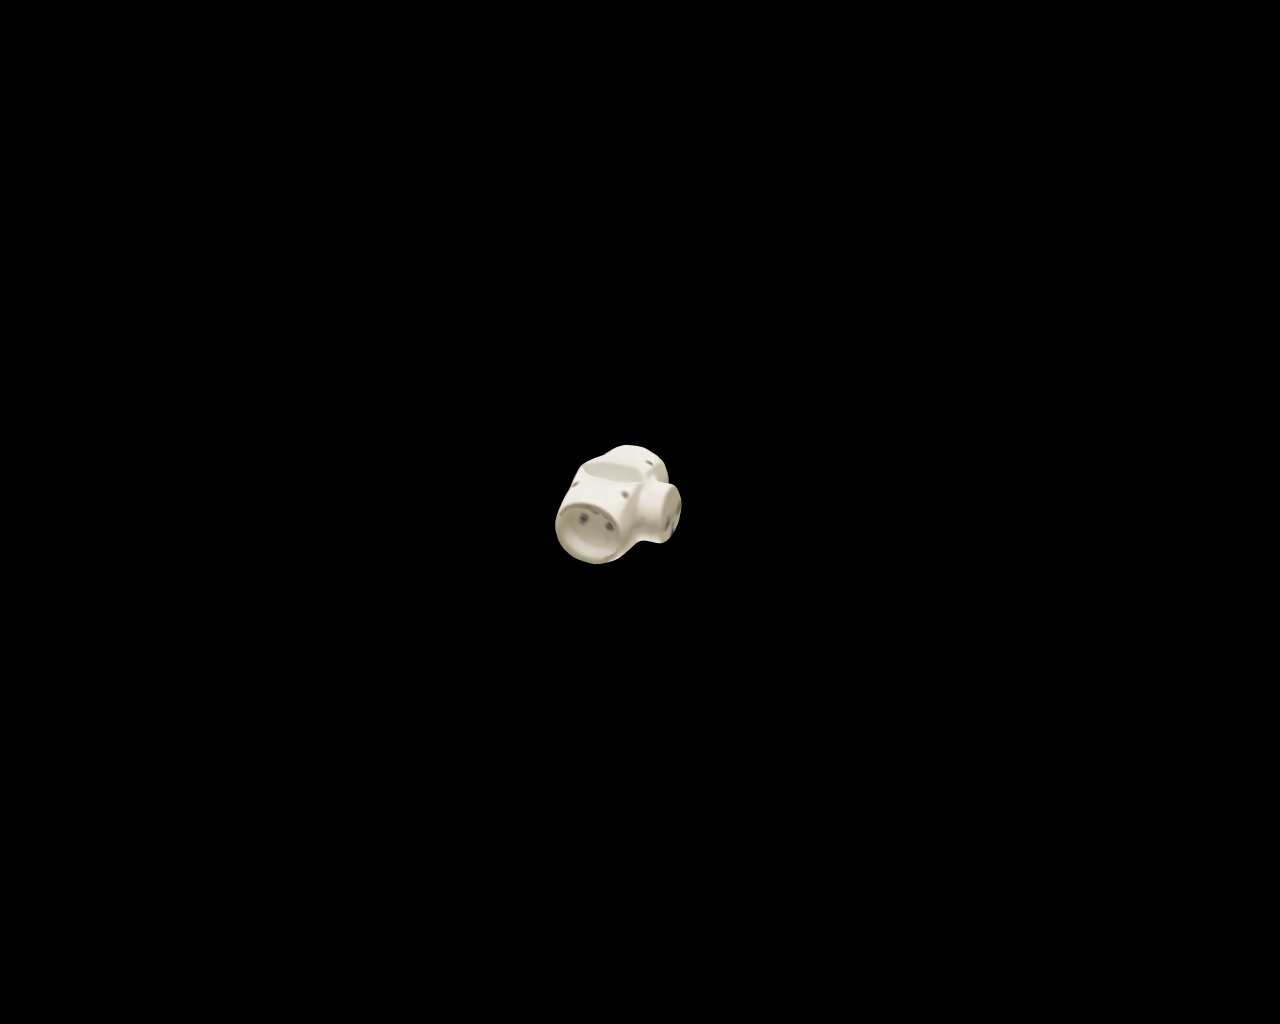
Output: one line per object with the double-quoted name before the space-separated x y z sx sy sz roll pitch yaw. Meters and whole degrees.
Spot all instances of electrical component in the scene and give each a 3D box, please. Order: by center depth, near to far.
"electrical component" 0.001 -0.003 0.650 0.079 0.043 0.077 12 33 19
